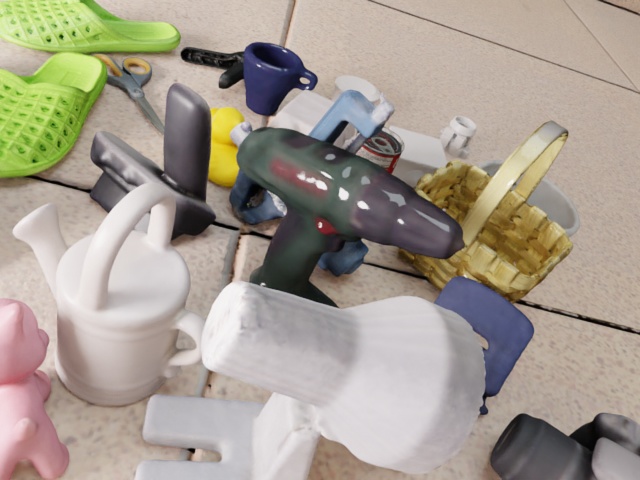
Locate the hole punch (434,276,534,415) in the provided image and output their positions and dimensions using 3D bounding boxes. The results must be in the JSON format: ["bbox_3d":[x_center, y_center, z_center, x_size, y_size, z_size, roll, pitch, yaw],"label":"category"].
[{"bbox_3d":[0.156,0.109,0.600,0.108,0.091,0.101,34,41,13],"label":"hole punch"}]

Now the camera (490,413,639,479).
[{"bbox_3d":[0.238,0.206,0.522,0.136,0.101,0.143,34,41,13],"label":"camera"}]

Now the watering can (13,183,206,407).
[{"bbox_3d":[-0.161,0.035,0.451,0.173,0.194,0.101,15,40,-9],"label":"watering can"}]

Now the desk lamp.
[{"bbox_3d":[-0.017,0.118,0.411,0.203,0.213,0.118,9,41,-16],"label":"desk lamp"}]

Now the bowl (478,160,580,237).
[{"bbox_3d":[0.287,-0.040,0.843,0.168,0.074,0.167,13,40,-11],"label":"bowl"}]

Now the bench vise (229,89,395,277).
[{"bbox_3d":[-0.016,-0.082,0.631,0.207,0.219,0.121,25,39,2],"label":"bench vise"}]

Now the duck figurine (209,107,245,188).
[{"bbox_3d":[-0.119,-0.126,0.738,0.078,0.086,0.104,-17,53,-38],"label":"duck figurine"}]

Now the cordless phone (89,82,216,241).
[{"bbox_3d":[-0.170,-0.098,0.603,0.147,0.185,0.094,35,41,14],"label":"cordless phone"}]

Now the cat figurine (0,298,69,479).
[{"bbox_3d":[-0.224,0.098,0.411,0.067,0.117,0.127,-11,50,-34],"label":"cat figurine"}]

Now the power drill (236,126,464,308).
[{"bbox_3d":[0.005,0.002,0.556,0.229,0.208,0.076,38,42,18],"label":"power drill"}]

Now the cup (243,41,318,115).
[{"bbox_3d":[-0.067,-0.237,0.879,0.118,0.095,0.092,22,39,-1],"label":"cup"}]

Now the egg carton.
[{"bbox_3d":[-0.011,-0.158,0.838,0.107,0.069,0.150,26,39,5],"label":"egg carton"}]
